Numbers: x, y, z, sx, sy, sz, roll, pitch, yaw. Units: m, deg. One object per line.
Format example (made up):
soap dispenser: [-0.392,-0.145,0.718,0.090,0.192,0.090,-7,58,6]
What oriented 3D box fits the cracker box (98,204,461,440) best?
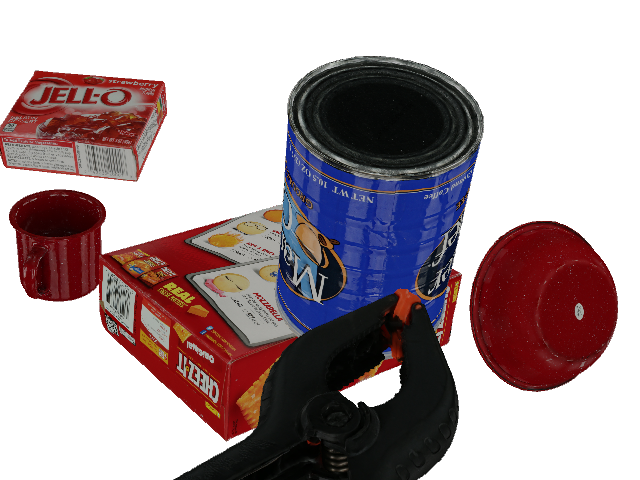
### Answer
cracker box: [-0.030,0.047,0.785,0.213,0.072,0.164,-17,35,-38]

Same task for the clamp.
clamp: [0.013,0.086,0.406,0.120,0.039,0.171,27,50,20]

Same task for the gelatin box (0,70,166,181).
gelatin box: [-0.149,-0.074,0.671,0.089,0.030,0.073,6,42,6]

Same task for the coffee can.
coffee can: [0.029,-0.016,0.596,0.102,0.140,0.103,3,44,-3]

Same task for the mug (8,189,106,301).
mug: [-0.263,0.013,1.056,0.093,0.081,0.117,10,33,6]

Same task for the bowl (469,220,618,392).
bowl: [0.219,0.063,0.981,0.161,0.162,0.055,0,2,-26]
